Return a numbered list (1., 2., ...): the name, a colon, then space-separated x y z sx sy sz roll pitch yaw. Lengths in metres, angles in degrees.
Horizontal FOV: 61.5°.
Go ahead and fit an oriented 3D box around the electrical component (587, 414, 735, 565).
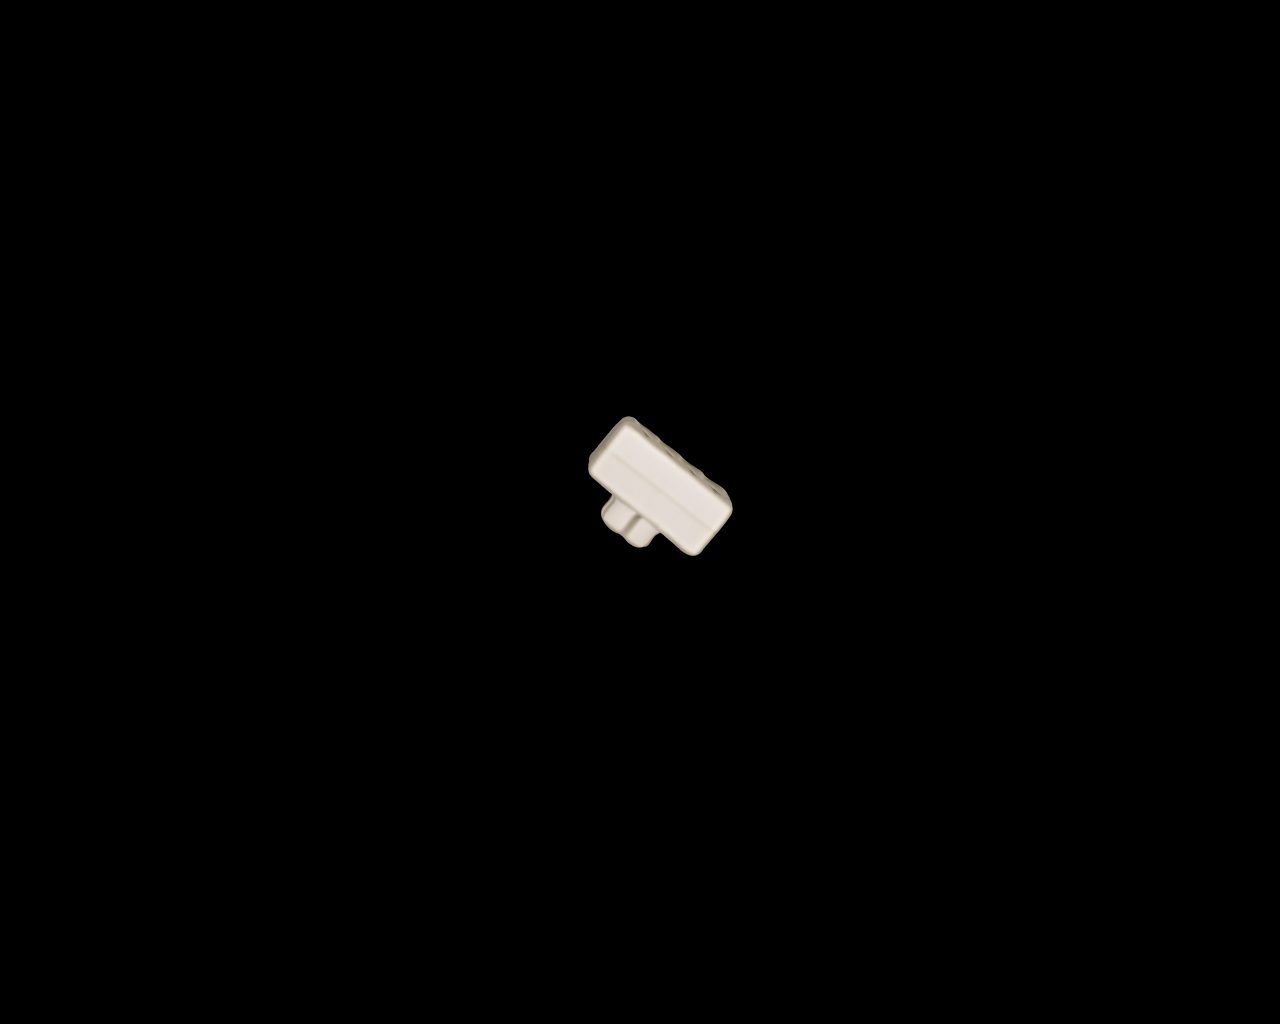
1. electrical component: 0.001 -0.003 0.650 0.083 0.075 0.047 38 9 -7
